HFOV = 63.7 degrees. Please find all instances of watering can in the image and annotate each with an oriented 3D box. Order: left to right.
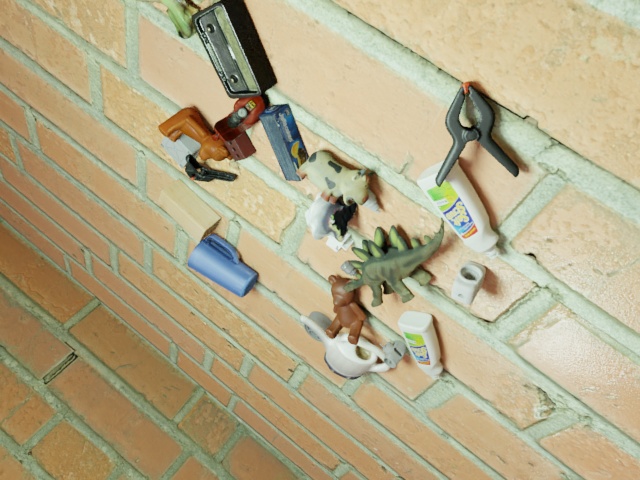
[{"bbox_3d":[0.070,0.367,1.747,0.348,0.106,0.219,26,142,1],"label":"watering can"}]

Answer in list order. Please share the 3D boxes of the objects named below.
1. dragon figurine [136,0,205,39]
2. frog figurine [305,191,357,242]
[{"bbox_3d":[-0.414,-0.608,1.296,0.410,0.124,0.239,4,137,51],"label":"dragon figurine"},{"bbox_3d":[0.004,-0.071,1.403,0.160,0.123,0.136,16,103,44],"label":"frog figurine"}]
